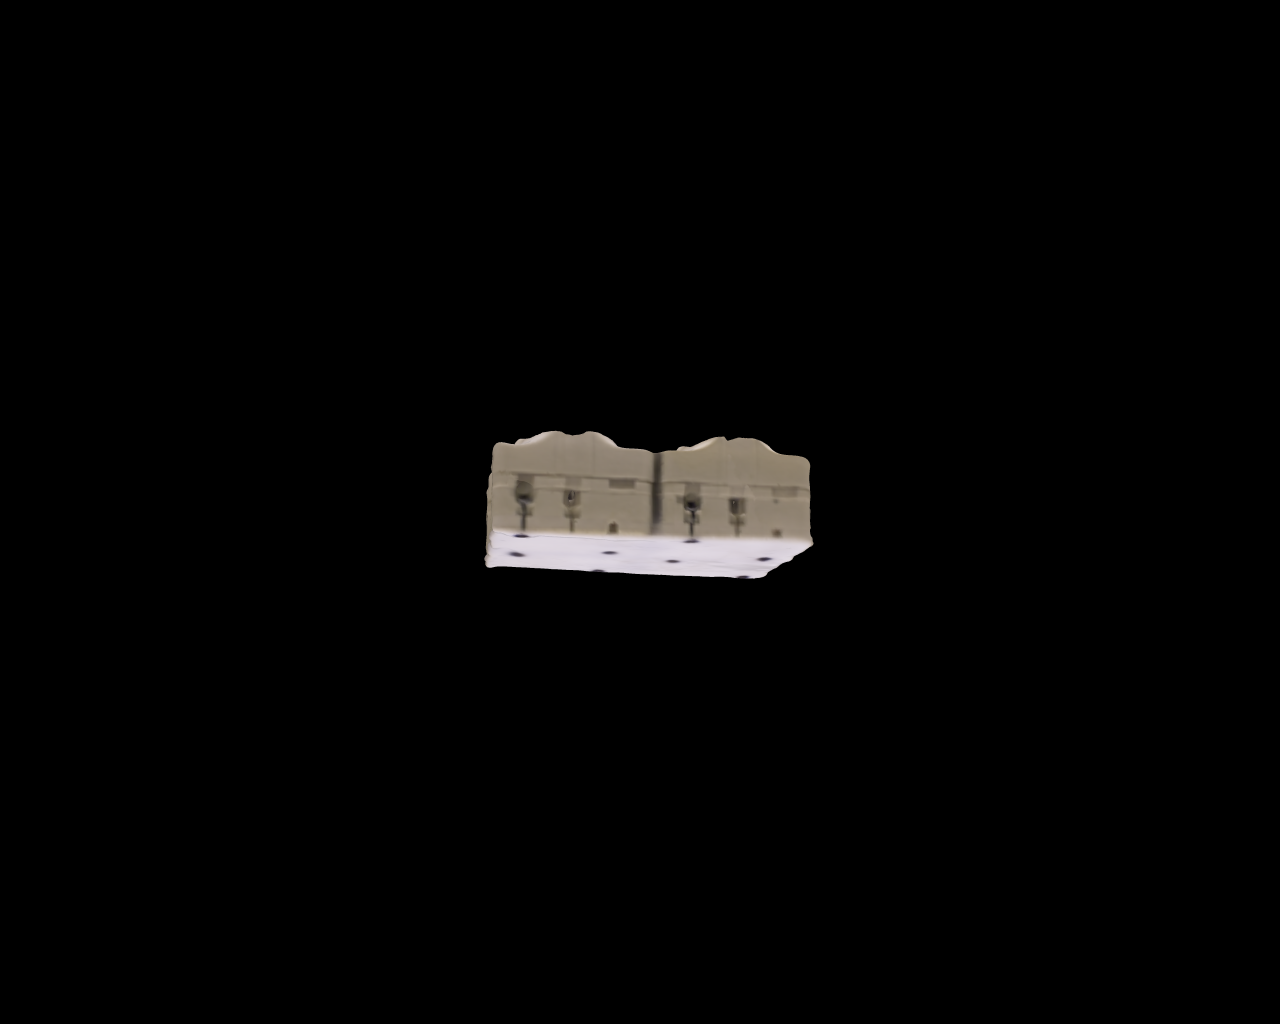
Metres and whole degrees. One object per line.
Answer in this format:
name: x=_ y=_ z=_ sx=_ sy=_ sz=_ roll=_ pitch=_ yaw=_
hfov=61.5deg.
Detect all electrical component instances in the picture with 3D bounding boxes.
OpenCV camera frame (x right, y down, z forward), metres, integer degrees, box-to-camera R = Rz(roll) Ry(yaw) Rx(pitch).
electrical component: x=0.001 y=-0.003 z=0.650 sx=0.186 sy=0.060 sz=0.105 roll=3 pitch=-15 yaw=-9
